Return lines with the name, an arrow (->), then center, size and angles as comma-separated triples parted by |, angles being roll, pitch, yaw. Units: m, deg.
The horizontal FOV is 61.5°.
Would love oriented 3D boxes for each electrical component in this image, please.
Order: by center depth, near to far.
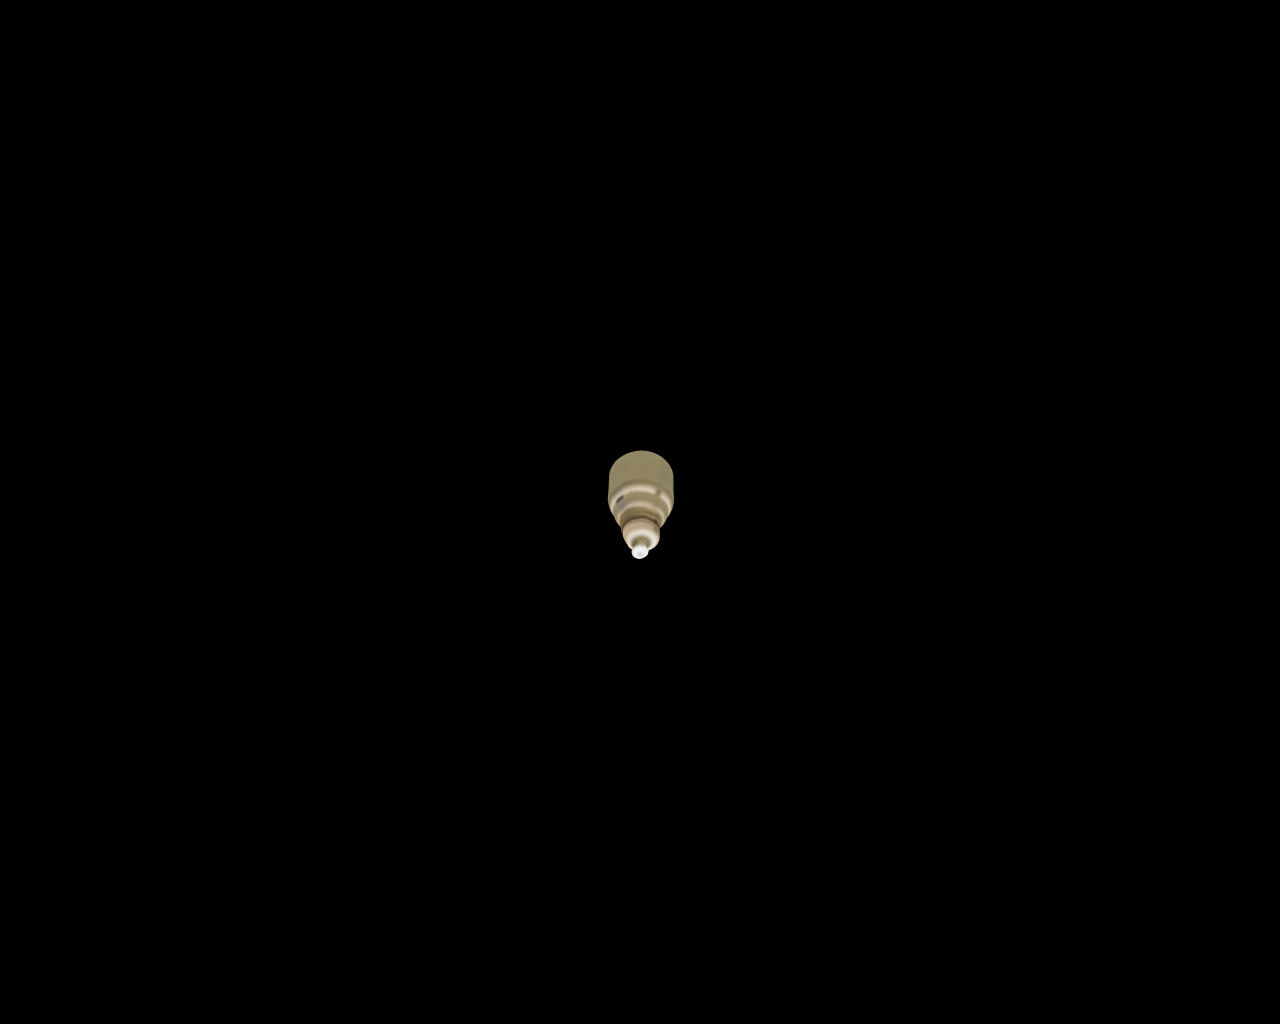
electrical component -> 0.001, -0.003, 0.650 | 0.040, 0.040, 0.078 | 0, 45, 0
